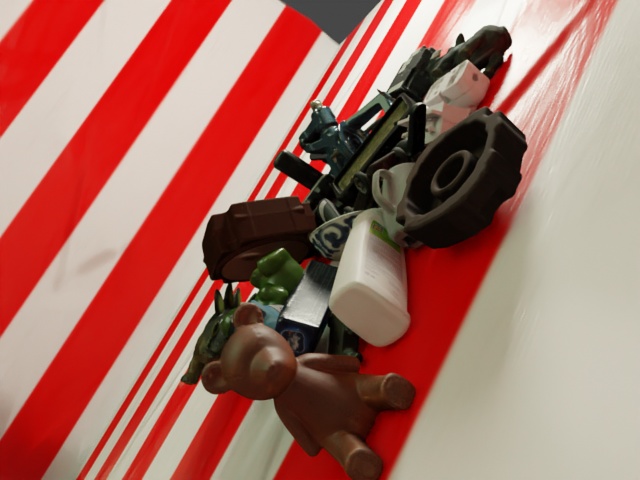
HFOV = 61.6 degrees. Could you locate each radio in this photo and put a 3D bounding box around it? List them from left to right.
[{"bbox_3d":[0.119,-0.156,1.010,0.229,0.073,0.131,-53,16,17],"label":"radio"}]

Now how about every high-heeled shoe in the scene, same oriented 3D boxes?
[{"bbox_3d":[-0.002,-0.003,1.061,0.145,0.086,0.249,-53,8,6],"label":"high-heeled shoe"}]

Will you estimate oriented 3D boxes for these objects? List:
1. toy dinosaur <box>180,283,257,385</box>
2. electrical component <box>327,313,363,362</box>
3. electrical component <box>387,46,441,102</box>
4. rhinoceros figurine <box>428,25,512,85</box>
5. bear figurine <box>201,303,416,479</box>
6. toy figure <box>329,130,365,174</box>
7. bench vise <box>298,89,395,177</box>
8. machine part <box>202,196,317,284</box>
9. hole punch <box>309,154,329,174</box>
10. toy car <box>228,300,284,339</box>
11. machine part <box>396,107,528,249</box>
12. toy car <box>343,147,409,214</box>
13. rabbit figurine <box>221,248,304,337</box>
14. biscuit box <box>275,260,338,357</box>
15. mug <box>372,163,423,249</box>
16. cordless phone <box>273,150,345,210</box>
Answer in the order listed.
[{"bbox_3d":[-0.178,0.192,1.100,0.471,0.105,0.198,108,-179,-86],"label":"toy dinosaur"},{"bbox_3d":[0.043,0.128,0.741,0.102,0.045,0.078,157,116,-68],"label":"electrical component"},{"bbox_3d":[0.207,-0.354,1.170,0.134,0.058,0.115,-59,17,-7],"label":"electrical component"},{"bbox_3d":[0.247,-0.314,0.933,0.112,0.073,0.190,-62,16,-11],"label":"rhinoceros figurine"},{"bbox_3d":[-0.019,0.155,0.580,0.120,0.196,0.132,-59,16,-18],"label":"bear figurine"},{"bbox_3d":[0.070,-0.183,1.250,0.154,0.064,0.058,-49,42,16],"label":"toy figure"},{"bbox_3d":[0.073,-0.236,1.135,0.240,0.129,0.224,-35,61,34],"label":"bench vise"},{"bbox_3d":[-0.115,0.006,1.026,0.087,0.201,0.201,70,153,23],"label":"machine part"},{"bbox_3d":[0.053,-0.218,1.355,0.116,0.092,0.142,2,53,39],"label":"hole punch"},{"bbox_3d":[-0.064,0.159,0.847,0.103,0.162,0.109,-31,-16,-43],"label":"toy car"},{"bbox_3d":[0.167,-0.072,0.645,0.179,0.056,0.179,-50,18,22],"label":"machine part"},{"bbox_3d":[0.091,-0.079,0.872,0.089,0.053,0.202,-31,-13,-15],"label":"toy car"},{"bbox_3d":[-0.092,0.127,0.944,0.170,0.159,0.121,-43,4,-29],"label":"rabbit figurine"},{"bbox_3d":[-0.014,0.100,0.809,0.203,0.063,0.059,-57,-19,-66],"label":"biscuit box"},{"bbox_3d":[0.120,-0.049,0.750,0.081,0.109,0.107,-32,41,40],"label":"mug"},{"bbox_3d":[-0.041,-0.102,1.189,0.146,0.184,0.089,-53,20,13],"label":"cordless phone"}]
